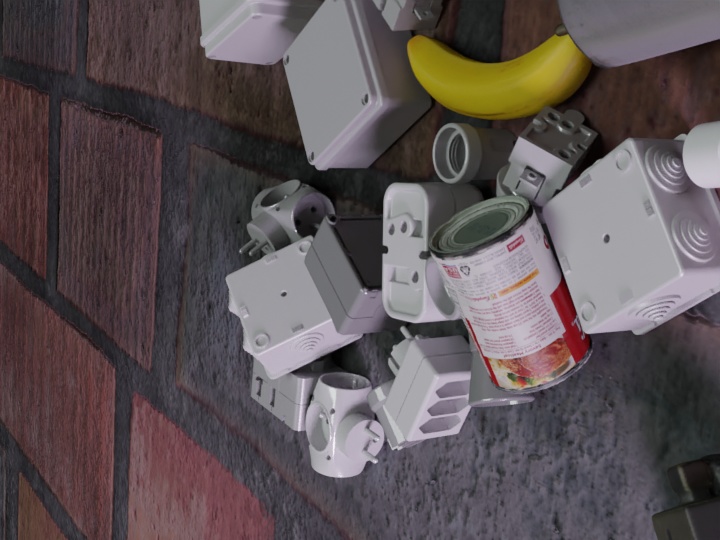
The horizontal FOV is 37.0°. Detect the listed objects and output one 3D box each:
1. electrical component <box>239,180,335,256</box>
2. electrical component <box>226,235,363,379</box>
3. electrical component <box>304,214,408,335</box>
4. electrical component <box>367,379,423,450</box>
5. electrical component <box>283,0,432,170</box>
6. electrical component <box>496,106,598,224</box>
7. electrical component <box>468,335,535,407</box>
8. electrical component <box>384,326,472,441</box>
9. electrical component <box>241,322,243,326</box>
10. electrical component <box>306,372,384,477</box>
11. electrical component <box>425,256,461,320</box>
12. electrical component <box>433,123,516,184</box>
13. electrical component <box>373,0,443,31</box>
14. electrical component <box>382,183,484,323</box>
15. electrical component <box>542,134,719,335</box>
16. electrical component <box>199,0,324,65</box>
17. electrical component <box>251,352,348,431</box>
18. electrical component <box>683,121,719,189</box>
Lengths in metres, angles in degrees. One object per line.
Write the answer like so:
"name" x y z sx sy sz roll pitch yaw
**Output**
"electrical component" -0.072 -0.039 0.942 0.077 0.079 0.044 12 139 57
"electrical component" -0.057 0.029 0.901 0.099 0.100 0.048 65 -178 31
"electrical component" 0.000 0.000 0.841 0.096 0.062 0.061 62 140 34
"electrical component" 0.032 0.110 0.823 0.040 0.040 0.046 -47 59 49
"electrical component" -0.005 -0.149 0.841 0.109 0.056 0.108 -39 60 52
"electrical component" 0.113 -0.062 0.664 0.048 0.066 0.055 31 135 12
"electrical component" 0.092 0.057 0.721 0.044 0.044 0.065 -22 69 56
"electrical component" 0.046 0.074 0.788 0.076 0.047 0.065 54 135 41
"electrical component" -0.075 0.022 0.979 0.077 0.044 0.079 -9 85 58
"electrical component" -0.007 0.133 0.880 0.079 0.044 0.077 25 113 55
"electrical component" 0.081 0.002 0.708 0.044 0.065 0.044 53 154 41
"electrical component" 0.079 -0.078 0.724 0.040 0.046 0.040 8 99 58
"electrical component" 0.038 -0.210 0.779 0.066 0.048 0.055 63 148 33
"electrical component" 0.055 -0.013 0.755 0.054 0.059 0.095 10 101 57
"electrical component" 0.155 -0.018 0.605 0.100 0.048 0.099 -43 56 51
"electrical component" -0.087 -0.227 0.946 0.113 0.078 0.057 -20 73 57
"electrical component" -0.054 0.096 0.946 0.089 0.050 0.055 26 114 54
"electrical component" 0.197 -0.060 0.543 0.065 0.044 0.044 1 93 63
